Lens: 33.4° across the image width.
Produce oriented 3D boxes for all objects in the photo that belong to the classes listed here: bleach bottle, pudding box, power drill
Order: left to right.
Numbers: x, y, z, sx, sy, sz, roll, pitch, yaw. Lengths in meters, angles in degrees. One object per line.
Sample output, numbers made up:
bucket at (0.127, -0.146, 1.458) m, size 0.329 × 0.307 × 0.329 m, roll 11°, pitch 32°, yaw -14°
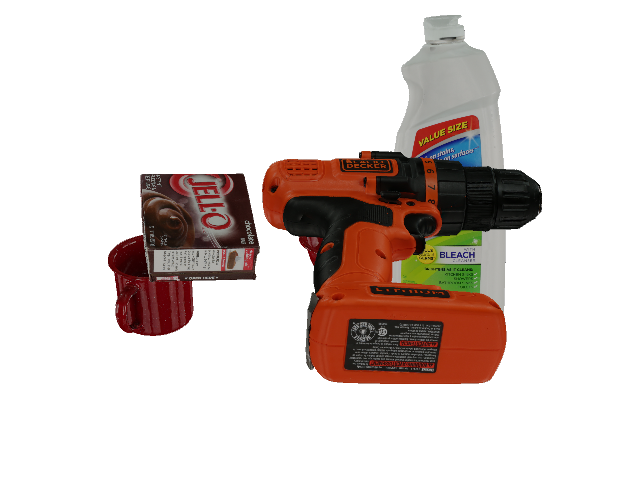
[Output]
pudding box at (-0.102, -0.013, 0.884) m, size 0.090 × 0.039 × 0.113 m, roll -2°, pitch 38°, yaw -11°
power drill at (0.057, 0.008, 0.642) m, size 0.184 × 0.057 × 0.187 m, roll 0°, pitch 31°, yaw -3°
bleach bottle at (0.096, -0.052, 0.859) m, size 0.103 × 0.251 × 0.068 m, roll 0°, pitch 16°, yaw 16°

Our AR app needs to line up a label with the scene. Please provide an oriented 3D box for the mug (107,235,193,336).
mug at (-0.186, 0.056, 1.159) m, size 0.093 × 0.081 × 0.117 m, roll 10°, pitch 33°, yaw 17°

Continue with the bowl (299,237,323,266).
bowl at (0.058, 0.023, 1.104) m, size 0.162 × 0.055 × 0.162 m, roll 2°, pitch 18°, yaw -1°
